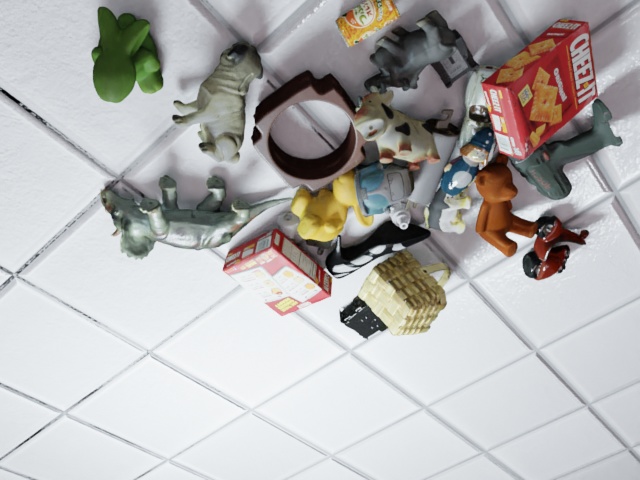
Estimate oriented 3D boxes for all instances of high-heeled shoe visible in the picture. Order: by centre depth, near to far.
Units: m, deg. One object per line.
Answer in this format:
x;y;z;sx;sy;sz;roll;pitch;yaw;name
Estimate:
0.136;0.035;1.282;0.249;0.086;0.145;-2;132;2;high-heeled shoe

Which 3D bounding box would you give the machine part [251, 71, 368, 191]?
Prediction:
-0.018;-0.213;1.063;0.201;0.087;0.200;-32;125;17;machine part

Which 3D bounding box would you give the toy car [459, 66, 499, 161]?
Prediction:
0.323;-0.245;1.071;0.074;0.056;0.201;16;131;22;toy car

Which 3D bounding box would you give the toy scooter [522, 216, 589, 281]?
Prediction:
0.580;0.021;1.314;0.135;0.075;0.183;-2;124;-5;toy scooter

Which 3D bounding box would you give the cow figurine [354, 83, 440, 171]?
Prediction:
0.140;-0.209;1.004;0.195;0.127;0.085;7;159;-44;cow figurine

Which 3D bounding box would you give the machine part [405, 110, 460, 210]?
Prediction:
0.230;-0.163;1.131;0.079;0.079;0.243;7;126;-11;machine part

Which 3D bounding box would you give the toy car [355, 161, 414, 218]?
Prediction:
0.141;-0.110;1.101;0.103;0.161;0.109;-1;104;31;toy car

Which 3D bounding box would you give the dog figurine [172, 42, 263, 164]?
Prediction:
-0.158;-0.251;1.005;0.190;0.121;0.172;-35;135;12;dog figurine

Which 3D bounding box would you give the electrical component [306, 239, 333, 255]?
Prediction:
-0.003;-0.004;1.271;0.063;0.021;0.094;11;128;-13;electrical component

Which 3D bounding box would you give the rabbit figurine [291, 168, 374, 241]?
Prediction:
0.043;-0.076;1.156;0.162;0.122;0.173;20;123;-26;rabbit figurine

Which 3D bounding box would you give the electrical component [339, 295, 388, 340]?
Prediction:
0.134;0.193;1.419;0.114;0.058;0.134;35;118;-30;electrical component

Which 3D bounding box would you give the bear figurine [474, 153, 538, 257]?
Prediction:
0.407;-0.081;1.187;0.120;0.132;0.195;-35;139;-25;bear figurine

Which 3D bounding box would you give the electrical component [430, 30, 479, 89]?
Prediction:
0.235;-0.352;1.000;0.075;0.048;0.119;-31;126;18;electrical component

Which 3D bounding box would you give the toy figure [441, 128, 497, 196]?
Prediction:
0.301;-0.156;1.080;0.064;0.058;0.154;-1;140;-30;toy figure

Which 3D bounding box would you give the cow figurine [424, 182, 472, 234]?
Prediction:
0.286;-0.093;1.201;0.098;0.068;0.167;2;127;1;cow figurine

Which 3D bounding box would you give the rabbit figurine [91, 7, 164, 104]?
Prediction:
-0.328;-0.301;0.909;0.121;0.170;0.159;11;128;-14;rabbit figurine

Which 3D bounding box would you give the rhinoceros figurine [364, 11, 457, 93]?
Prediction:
0.158;-0.330;0.975;0.190;0.073;0.112;-21;111;40;rhinoceros figurine

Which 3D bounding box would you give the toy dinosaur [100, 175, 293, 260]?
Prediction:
-0.274;-0.036;1.168;0.405;0.131;0.192;6;140;-15;toy dinosaur

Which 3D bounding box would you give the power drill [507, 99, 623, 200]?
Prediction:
0.504;-0.202;1.122;0.207;0.086;0.231;-35;115;16;power drill
